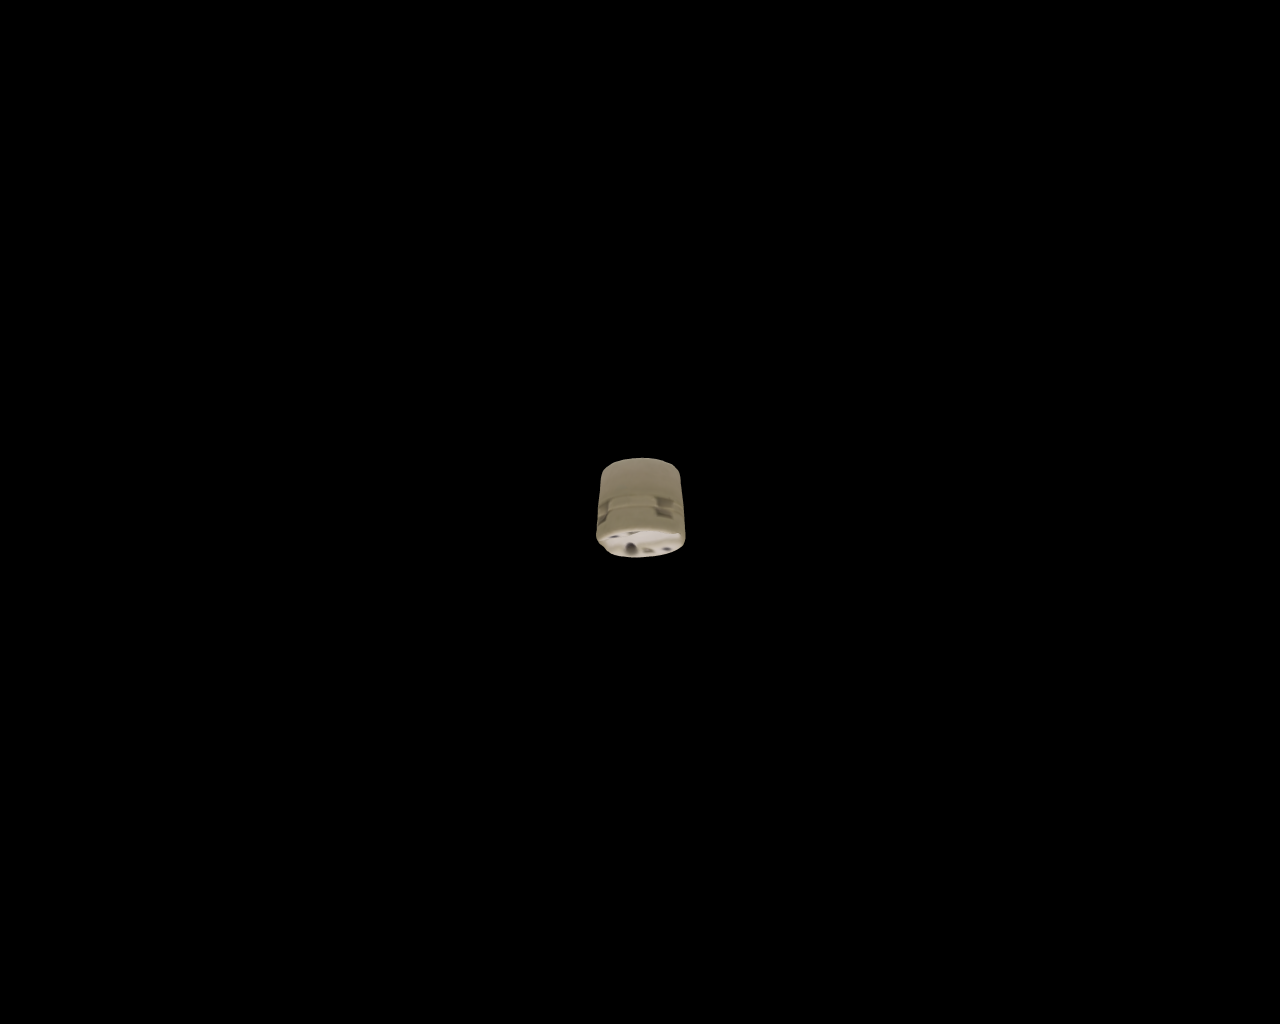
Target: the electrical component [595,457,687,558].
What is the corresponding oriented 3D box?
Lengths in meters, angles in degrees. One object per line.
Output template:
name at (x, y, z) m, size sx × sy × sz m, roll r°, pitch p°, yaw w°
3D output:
electrical component at (0.001, -0.003, 0.650) m, size 0.055 × 0.047 × 0.055 m, roll 0°, pitch -20°, yaw 0°
